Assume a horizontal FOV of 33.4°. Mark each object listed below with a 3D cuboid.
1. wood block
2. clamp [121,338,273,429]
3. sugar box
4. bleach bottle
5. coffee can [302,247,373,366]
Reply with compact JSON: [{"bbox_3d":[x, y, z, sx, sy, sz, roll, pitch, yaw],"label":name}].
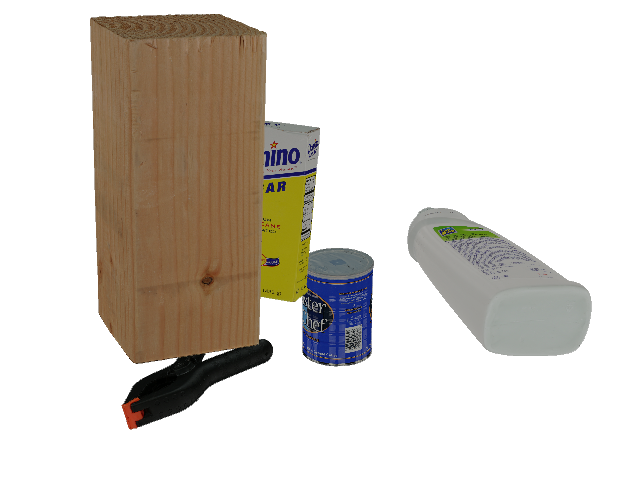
[{"bbox_3d":[-0.093,-0.037,0.693,0.090,0.206,0.090,-7,22,-25],"label":"wood block"},{"bbox_3d":[-0.131,0.143,1.117,0.120,0.039,0.171,-11,19,36],"label":"clamp"},{"bbox_3d":[-0.055,-0.032,1.089,0.093,0.176,0.048,8,16,17],"label":"sugar box"},{"bbox_3d":[0.151,0.024,1.006,0.102,0.068,0.251,0,21,-15],"label":"bleach bottle"},{"bbox_3d":[0.024,0.094,1.522,0.103,0.140,0.103,0,21,0],"label":"coffee can"}]
